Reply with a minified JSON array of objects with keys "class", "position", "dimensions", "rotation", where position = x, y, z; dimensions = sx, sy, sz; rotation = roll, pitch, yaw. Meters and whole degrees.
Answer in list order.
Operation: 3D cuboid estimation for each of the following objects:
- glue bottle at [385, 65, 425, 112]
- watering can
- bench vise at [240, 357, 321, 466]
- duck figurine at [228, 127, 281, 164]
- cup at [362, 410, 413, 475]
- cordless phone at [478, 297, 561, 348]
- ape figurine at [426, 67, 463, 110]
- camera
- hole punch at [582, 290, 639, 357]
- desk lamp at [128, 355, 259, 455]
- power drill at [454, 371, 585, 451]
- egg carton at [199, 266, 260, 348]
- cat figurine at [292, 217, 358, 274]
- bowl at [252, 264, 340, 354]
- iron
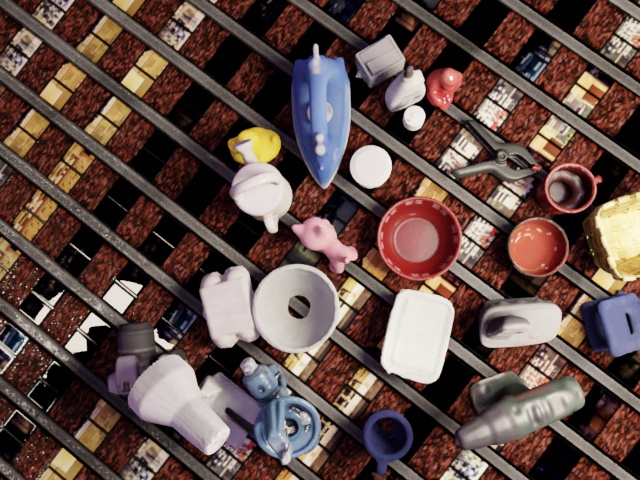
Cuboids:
[{"class":"glue bottle","position":[0.163,-0.290,1.071],"dimensions":[0.078,0.173,0.037],"rotation":[-22,85,2]},{"class":"watering can","position":[-0.118,-0.100,1.066],"dimensions":[0.101,0.194,0.173],"rotation":[-41,84,0]},{"class":"bench vise","position":[-0.089,0.317,1.023],"dimensions":[0.207,0.220,0.121],"rotation":[38,89,6]},{"class":"duck figurine","position":[-0.132,-0.191,1.127],"dimensions":[0.104,0.086,0.077],"rotation":[-10,85,3]},{"class":"cup","position":[0.122,0.369,1.069],"dimensions":[0.091,0.095,0.118],"rotation":[9,87,5]},{"class":"cordless phone","position":[0.366,0.152,1.022],"dimensions":[0.147,0.185,0.094],"rotation":[-9,85,3]},{"class":"ape figurine","position":[0.242,-0.303,1.107],"dimensions":[0.078,0.092,0.076],"rotation":[-29,85,2]},{"class":"camera","position":[-0.339,0.227,1.105],"dimensions":[0.143,0.101,0.137],"rotation":[-6,86,3]},{"class":"hole punch","position":[0.553,0.153,1.057],"dimensions":[0.101,0.091,0.109],"rotation":[-14,85,3]},{"class":"desk lamp","position":[-0.218,0.301,1.036],"dimensions":[0.203,0.213,0.118],"rotation":[35,89,6]},{"class":"power drill","position":[0.331,0.294,1.003],"dimensions":[0.229,0.208,0.075],"rotation":[-21,85,2]},{"class":"egg carton","position":[-0.174,0.131,1.116],"dimensions":[0.107,0.069,0.150],"rotation":[-16,85,3]},{"class":"cat figurine","position":[0.010,0.004,1.089],"dimensions":[0.128,0.118,0.067],"rotation":[43,90,6]},{"class":"bowl","position":[-0.043,0.130,1.105],"dimensions":[0.167,0.075,0.167],"rotation":[0,86,4]},{"class":"iron","position":[0.001,-0.236,1.094],"dimensions":[0.118,0.141,0.258],"rotation":[-3,86,4]}]
